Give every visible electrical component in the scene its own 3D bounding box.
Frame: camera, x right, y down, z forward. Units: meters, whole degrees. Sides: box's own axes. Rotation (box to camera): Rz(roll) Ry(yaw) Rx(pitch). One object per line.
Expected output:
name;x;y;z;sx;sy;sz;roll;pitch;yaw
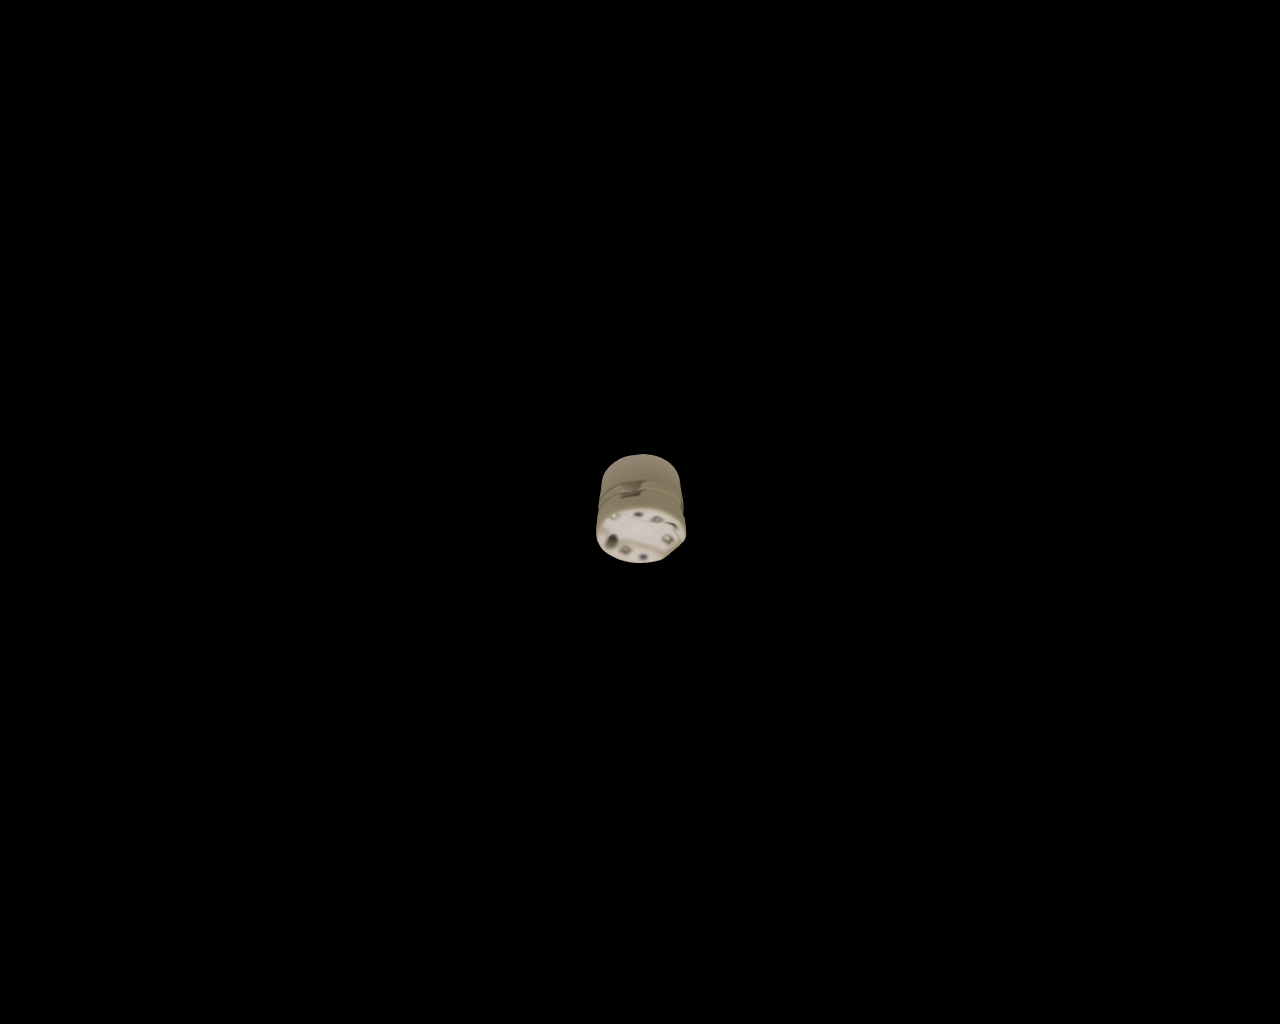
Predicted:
electrical component;0.001;-0.003;0.650;0.055;0.047;0.055;0;-42;0
